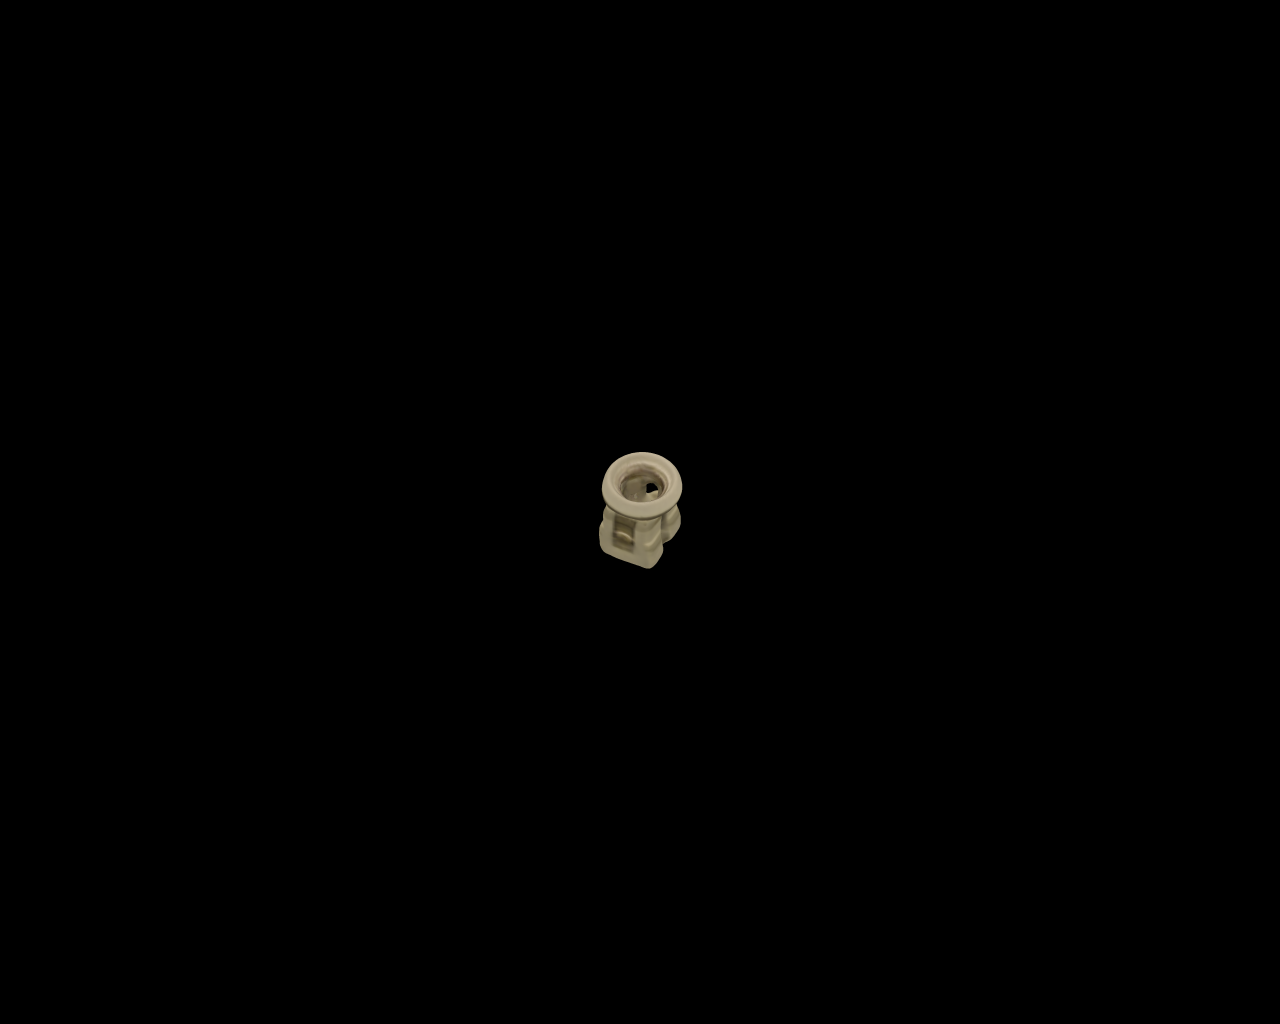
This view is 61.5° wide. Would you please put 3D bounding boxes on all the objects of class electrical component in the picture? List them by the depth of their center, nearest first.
[{"bbox_3d":[0.001,-0.003,0.650,0.048,0.055,0.066,20,50,17],"label":"electrical component"}]
